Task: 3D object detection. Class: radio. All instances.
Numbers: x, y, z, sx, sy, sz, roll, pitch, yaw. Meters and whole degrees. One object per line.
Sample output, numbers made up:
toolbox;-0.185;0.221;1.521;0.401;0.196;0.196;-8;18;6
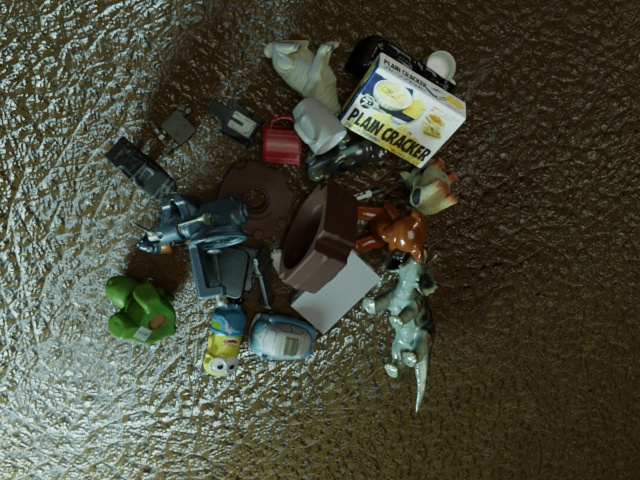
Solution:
radio;0.179;-0.357;1.186;0.229;0.131;0.073;26;93;-15

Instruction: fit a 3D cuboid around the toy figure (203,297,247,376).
toy figure;-0.212;0.216;1.207;0.082;0.089;0.180;8;87;-8

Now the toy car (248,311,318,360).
toy car;-0.082;0.231;1.227;0.162;0.103;0.109;14;95;-12

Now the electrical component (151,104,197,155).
electrical component;-0.308;-0.240;1.139;0.102;0.045;0.078;-39;103;-5

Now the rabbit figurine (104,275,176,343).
rabbit figurine;-0.376;0.128;1.133;0.121;0.170;0.159;-56;146;2

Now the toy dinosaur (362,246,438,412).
toy dinosaur;0.221;0.194;1.280;0.192;0.131;0.404;-34;121;-35

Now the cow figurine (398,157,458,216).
cow figurine;0.240;-0.122;1.213;0.127;0.195;0.085;-34;113;30

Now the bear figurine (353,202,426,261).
bear figurine;0.150;-0.017;1.195;0.132;0.196;0.120;-6;102;-10

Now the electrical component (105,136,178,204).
electrical component;-0.367;-0.146;1.094;0.058;0.114;0.134;-48;61;-4

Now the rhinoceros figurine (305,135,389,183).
rhinoceros figurine;0.060;-0.178;1.200;0.190;0.112;0.073;-20;73;4

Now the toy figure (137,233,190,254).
toy figure;-0.314;-0.004;1.162;0.154;0.064;0.057;-20;115;-10

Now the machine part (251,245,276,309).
machine part;-0.125;0.085;1.202;0.039;0.084;0.138;0;117;8

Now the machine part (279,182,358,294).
machine part;-0.002;-0.003;1.144;0.087;0.201;0.201;25;136;-20

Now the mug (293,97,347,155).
mug;-0.015;-0.238;1.114;0.109;0.081;0.107;-28;78;-42

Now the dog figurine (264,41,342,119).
dog figurine;-0.035;-0.331;1.169;0.173;0.121;0.190;12;116;19

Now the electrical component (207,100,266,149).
electrical component;-0.186;-0.256;1.163;0.119;0.048;0.074;26;91;-14

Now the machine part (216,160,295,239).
machine part;-0.143;-0.090;1.192;0.179;0.056;0.179;-1;97;-12

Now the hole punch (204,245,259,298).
hole punch;-0.199;0.063;1.195;0.116;0.092;0.142;12;98;16

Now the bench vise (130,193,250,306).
bench vise;-0.238;0.018;1.076;0.224;0.129;0.240;-12;81;-1
